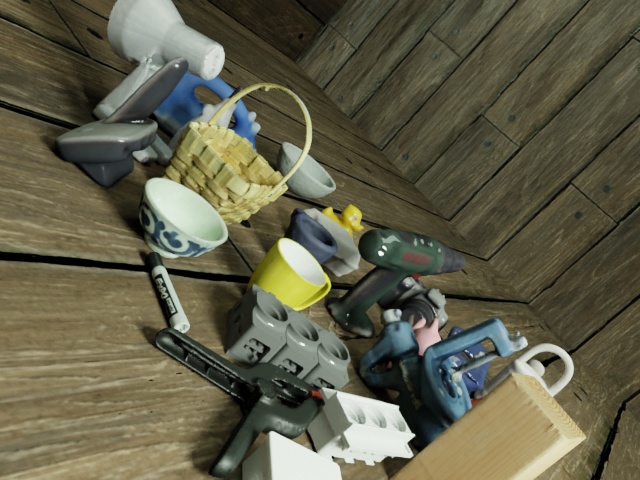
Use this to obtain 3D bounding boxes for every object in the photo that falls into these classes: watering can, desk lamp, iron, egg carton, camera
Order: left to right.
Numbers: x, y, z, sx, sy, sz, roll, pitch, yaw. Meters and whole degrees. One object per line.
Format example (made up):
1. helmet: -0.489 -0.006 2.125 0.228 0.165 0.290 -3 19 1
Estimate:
1. desk lamp: -0.261 -0.263 0.913 0.203 0.213 0.118 46 17 10
2. iron: -0.203 -0.239 1.108 0.259 0.141 0.118 38 17 -15
3. egg carton: 0.010 0.004 1.122 0.151 0.069 0.107 32 20 -32
4. camera: 0.190 0.135 1.154 0.143 0.100 0.137 46 17 10
5. watering can: 0.407 0.280 1.131 0.101 0.194 0.173 41 17 -5

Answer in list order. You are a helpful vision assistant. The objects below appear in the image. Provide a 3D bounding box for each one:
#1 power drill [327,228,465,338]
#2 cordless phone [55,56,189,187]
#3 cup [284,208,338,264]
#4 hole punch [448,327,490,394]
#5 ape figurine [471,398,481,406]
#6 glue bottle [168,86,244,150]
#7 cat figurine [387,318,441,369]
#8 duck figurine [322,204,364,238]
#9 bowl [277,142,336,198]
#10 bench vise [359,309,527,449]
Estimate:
1. power drill: 0.122 0.069 0.977 0.231 0.208 0.075 25 24 -46
2. cordless phone: -0.253 -0.173 0.763 0.094 0.185 0.147 38 17 -16
3. cup: -0.038 0.009 0.958 0.092 0.095 0.117 24 25 -47
4. hole punch: 0.276 0.239 1.111 0.109 0.091 0.101 41 17 -5
5. ape figurine: 0.266 0.294 0.954 0.078 0.092 0.076 19 29 -53
6. glue bottle: -0.187 -0.196 0.985 0.078 0.173 0.037 37 18 -18
7. cat figurine: 0.164 0.175 0.971 0.067 0.117 0.128 41 17 -6
8. duck figurine: 0.054 -0.044 1.306 0.104 0.086 0.078 48 17 16
9. bowl: -0.046 -0.153 1.364 0.168 0.074 0.167 38 17 -14
10. bench vise: 0.169 0.169 0.821 0.207 0.219 0.122 46 17 12
